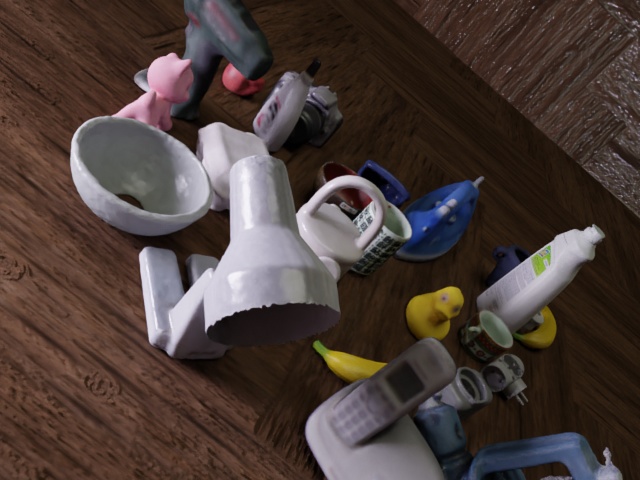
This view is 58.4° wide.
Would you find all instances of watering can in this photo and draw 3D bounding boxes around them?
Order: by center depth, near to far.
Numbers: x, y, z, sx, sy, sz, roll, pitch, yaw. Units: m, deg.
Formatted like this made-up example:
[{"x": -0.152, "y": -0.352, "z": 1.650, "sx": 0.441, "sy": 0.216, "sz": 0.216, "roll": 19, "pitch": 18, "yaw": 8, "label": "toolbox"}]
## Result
[{"x": 0.008, "y": 0.004, "z": 0.719, "sx": 0.101, "sy": 0.193, "sz": 0.172, "roll": 20, "pitch": 38, "yaw": -31, "label": "watering can"}]

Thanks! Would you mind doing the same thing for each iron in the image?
[{"x": 0.231, "y": -0.048, "z": 1.072, "sx": 0.118, "sy": 0.141, "sz": 0.259, "roll": 47, "pitch": 32, "yaw": 7, "label": "iron"}]

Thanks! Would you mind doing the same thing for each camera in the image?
[{"x": -0.034, "y": -0.239, "z": 1.050, "sx": 0.143, "sy": 0.100, "sz": 0.137, "roll": 41, "pitch": 32, "yaw": -3, "label": "camera"}]

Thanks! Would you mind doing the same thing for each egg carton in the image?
[{"x": -0.120, "y": -0.100, "z": 0.820, "sx": 0.108, "sy": 0.069, "sz": 0.150, "roll": 13, "pitch": 42, "yaw": -38, "label": "egg carton"}]

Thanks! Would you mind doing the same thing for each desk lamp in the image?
[{"x": -0.086, "y": 0.034, "z": 0.563, "sx": 0.118, "sy": 0.213, "sz": 0.203, "roll": 12, "pitch": 43, "yaw": -39, "label": "desk lamp"}]

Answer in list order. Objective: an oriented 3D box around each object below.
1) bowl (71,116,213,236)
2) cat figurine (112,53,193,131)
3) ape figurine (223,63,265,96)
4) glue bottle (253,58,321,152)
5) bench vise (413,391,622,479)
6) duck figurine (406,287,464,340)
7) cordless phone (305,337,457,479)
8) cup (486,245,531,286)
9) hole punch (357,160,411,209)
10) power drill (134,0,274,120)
[{"x": -0.214, "y": -0.062, "z": 0.668, "sx": 0.168, "sy": 0.074, "sz": 0.167, "roll": 28, "pitch": 35, "yaw": -21, "label": "bowl"}, {"x": -0.219, "y": -0.206, "z": 0.792, "sx": 0.067, "sy": 0.117, "sz": 0.128, "roll": 34, "pitch": 33, "yaw": -12, "label": "cat figurine"}, {"x": -0.131, "y": -0.313, "z": 1.039, "sx": 0.077, "sy": 0.092, "sz": 0.076, "roll": 52, "pitch": 33, "yaw": 16, "label": "ape figurine"}, {"x": -0.051, "y": -0.232, "z": 0.955, "sx": 0.037, "sy": 0.173, "sz": 0.078, "roll": 11, "pitch": 44, "yaw": -40, "label": "glue bottle"}, {"x": 0.178, "y": 0.241, "z": 0.597, "sx": 0.207, "sy": 0.219, "sz": 0.122, "roll": 47, "pitch": 32, "yaw": 7, "label": "bench vise"}, {"x": 0.189, "y": 0.106, "z": 0.896, "sx": 0.077, "sy": 0.086, "sz": 0.105, "roll": 43, "pitch": 32, "yaw": 1, "label": "duck figurine"}, {"x": 0.084, "y": 0.196, "z": 0.582, "sx": 0.094, "sy": 0.184, "sz": 0.147, "roll": -13, "pitch": 61, "yaw": -53, "label": "cordless phone"}, {"x": 0.367, "y": 0.065, "z": 1.130, "sx": 0.118, "sy": 0.094, "sz": 0.091, "roll": 30, "pitch": 34, "yaw": -19, "label": "cup"}, {"x": 0.113, "y": -0.102, "z": 1.055, "sx": 0.109, "sy": 0.091, "sz": 0.101, "roll": 40, "pitch": 32, "yaw": -3, "label": "hole punch"}, {"x": -0.187, "y": -0.296, "z": 0.849, "sx": 0.229, "sy": 0.208, "sz": 0.076, "roll": 42, "pitch": 32, "yaw": -1, "label": "power drill"}]
